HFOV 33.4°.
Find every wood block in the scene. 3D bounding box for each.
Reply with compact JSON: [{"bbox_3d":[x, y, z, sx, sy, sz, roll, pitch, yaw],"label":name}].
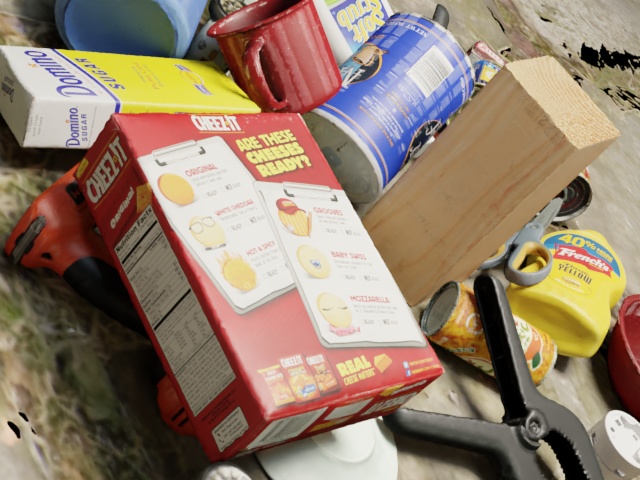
[{"bbox_3d":[0.134,-0.048,0.889,0.090,0.206,0.090,52,37,14],"label":"wood block"}]

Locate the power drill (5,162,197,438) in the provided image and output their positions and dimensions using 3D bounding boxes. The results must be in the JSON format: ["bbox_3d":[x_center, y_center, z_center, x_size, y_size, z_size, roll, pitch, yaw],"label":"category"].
[{"bbox_3d":[-0.102,0.022,0.725,0.187,0.057,0.184,40,34,-2],"label":"power drill"}]

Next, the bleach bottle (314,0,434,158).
[{"bbox_3d":[0.044,-0.191,1.045,0.102,0.068,0.251,-20,70,-31],"label":"bleach bottle"}]

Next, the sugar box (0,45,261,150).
[{"bbox_3d":[-0.143,-0.103,0.783,0.175,0.048,0.093,1,30,-35],"label":"sugar box"}]

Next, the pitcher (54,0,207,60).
[{"bbox_3d":[-0.143,-0.256,0.896,0.149,0.145,0.242,39,38,-30],"label":"pitcher"}]

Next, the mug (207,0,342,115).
[{"bbox_3d":[-0.034,-0.140,0.839,0.117,0.093,0.081,-72,143,-61],"label":"mug"}]

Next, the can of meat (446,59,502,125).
[{"bbox_3d":[0.178,-0.124,1.035,0.102,0.058,0.083,32,32,-3],"label":"can of meat"}]

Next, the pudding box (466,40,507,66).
[{"bbox_3d":[0.178,-0.141,1.128,0.113,0.090,0.039,41,37,-2],"label":"pudding box"}]

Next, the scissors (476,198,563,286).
[{"bbox_3d":[0.186,-0.006,1.032,0.096,0.016,0.201,5,25,11],"label":"scissors"}]

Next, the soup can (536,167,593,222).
[{"bbox_3d":[0.253,-0.078,1.153,0.068,0.069,0.102,28,38,-19],"label":"soup can"}]

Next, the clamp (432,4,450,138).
[{"bbox_3d":[0.083,-0.167,1.092,0.120,0.039,0.171,-9,61,5],"label":"clamp"}]

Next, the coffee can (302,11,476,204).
[{"bbox_3d":[0.053,-0.115,0.924,0.103,0.103,0.140,43,67,1],"label":"coffee can"}]

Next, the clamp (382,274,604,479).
[{"bbox_3d":[0.157,0.138,0.832,0.210,0.036,0.164,42,57,-13],"label":"clamp"}]

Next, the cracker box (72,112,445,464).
[{"bbox_3d":[-0.039,0.022,0.679,0.163,0.072,0.214,-7,60,-47],"label":"cracker box"}]

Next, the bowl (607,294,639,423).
[{"bbox_3d":[0.326,0.132,1.014,0.162,0.055,0.162,25,39,-23],"label":"bowl"}]

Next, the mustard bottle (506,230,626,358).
[{"bbox_3d":[0.244,0.038,1.029,0.096,0.058,0.191,26,32,14],"label":"mustard bottle"}]
